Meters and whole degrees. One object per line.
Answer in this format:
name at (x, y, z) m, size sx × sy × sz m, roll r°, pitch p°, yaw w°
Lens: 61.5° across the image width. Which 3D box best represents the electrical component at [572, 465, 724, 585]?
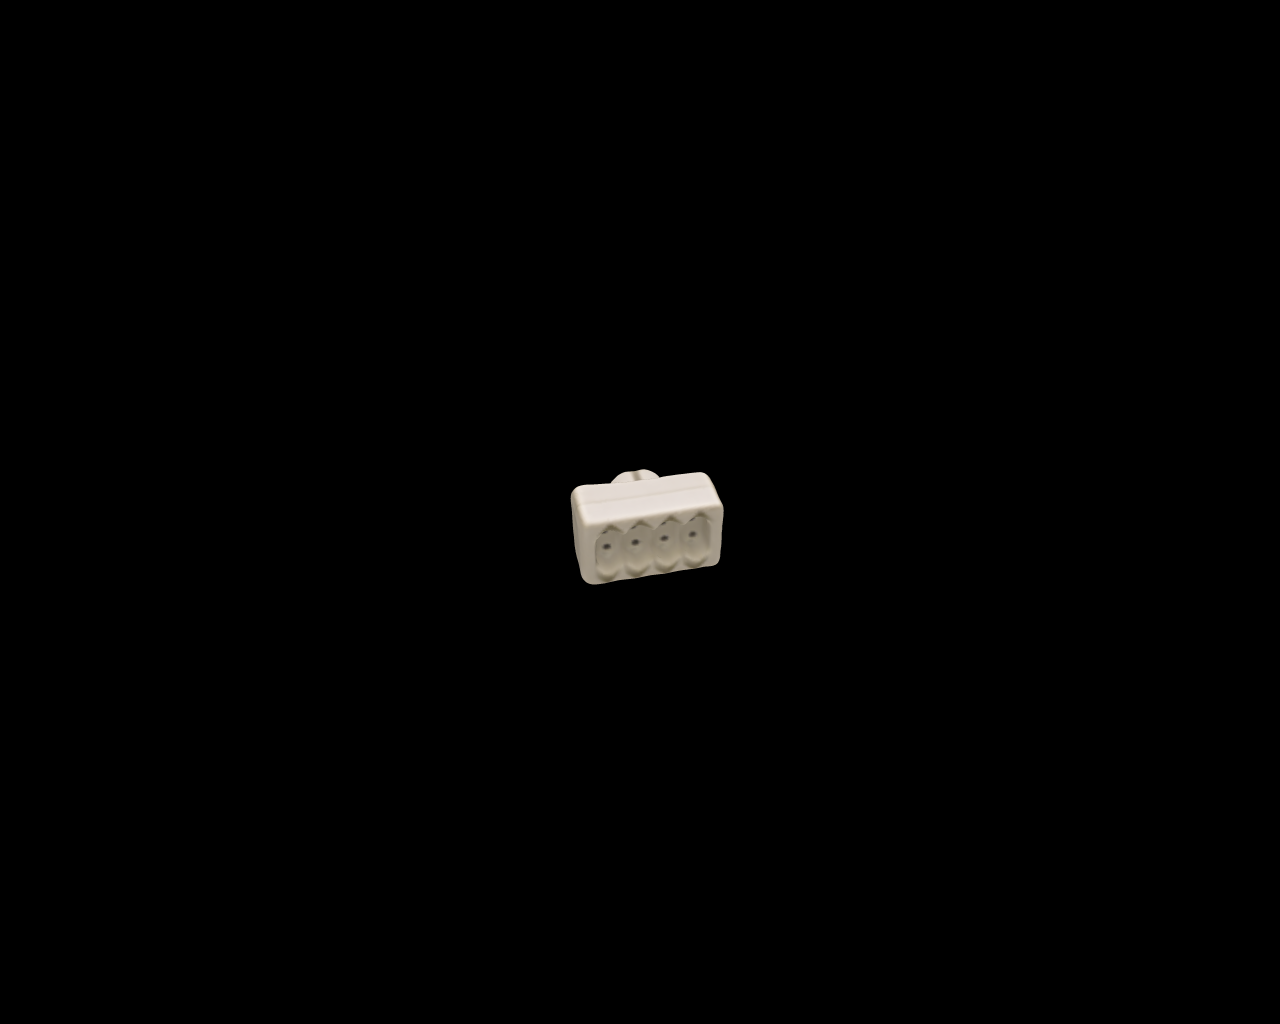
electrical component at (0.001, -0.003, 0.650) m, size 0.083 × 0.047 × 0.076 m, roll -7°, pitch 39°, yaw -9°
